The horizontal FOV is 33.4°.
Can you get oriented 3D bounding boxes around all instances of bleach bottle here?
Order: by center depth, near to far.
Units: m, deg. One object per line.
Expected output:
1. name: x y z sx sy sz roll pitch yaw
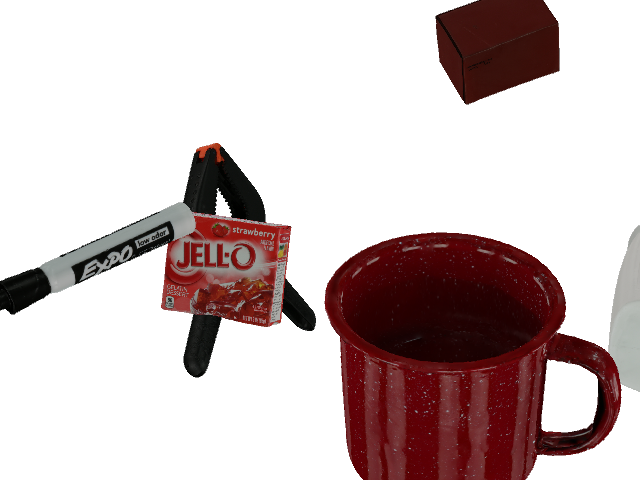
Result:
1. bleach bottle: 0.263 0.032 0.751 0.103 0.068 0.250 9 21 18

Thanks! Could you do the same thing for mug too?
1. mug: 0.061 0.056 0.431 0.117 0.081 0.093 7 33 17

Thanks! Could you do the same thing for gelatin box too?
1. gelatin box: -0.070 0.020 0.780 0.089 0.073 0.030 9 5 18

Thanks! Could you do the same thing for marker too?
1. marker: -0.122 0.009 0.581 0.120 0.020 0.020 -27 15 -33

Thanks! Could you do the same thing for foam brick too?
1. foam brick: 0.133 -0.148 0.798 0.078 0.051 0.053 -20 -37 -3

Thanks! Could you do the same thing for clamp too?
1. clamp: -0.076 0.012 1.014 0.036 0.210 0.164 -8 0 43
